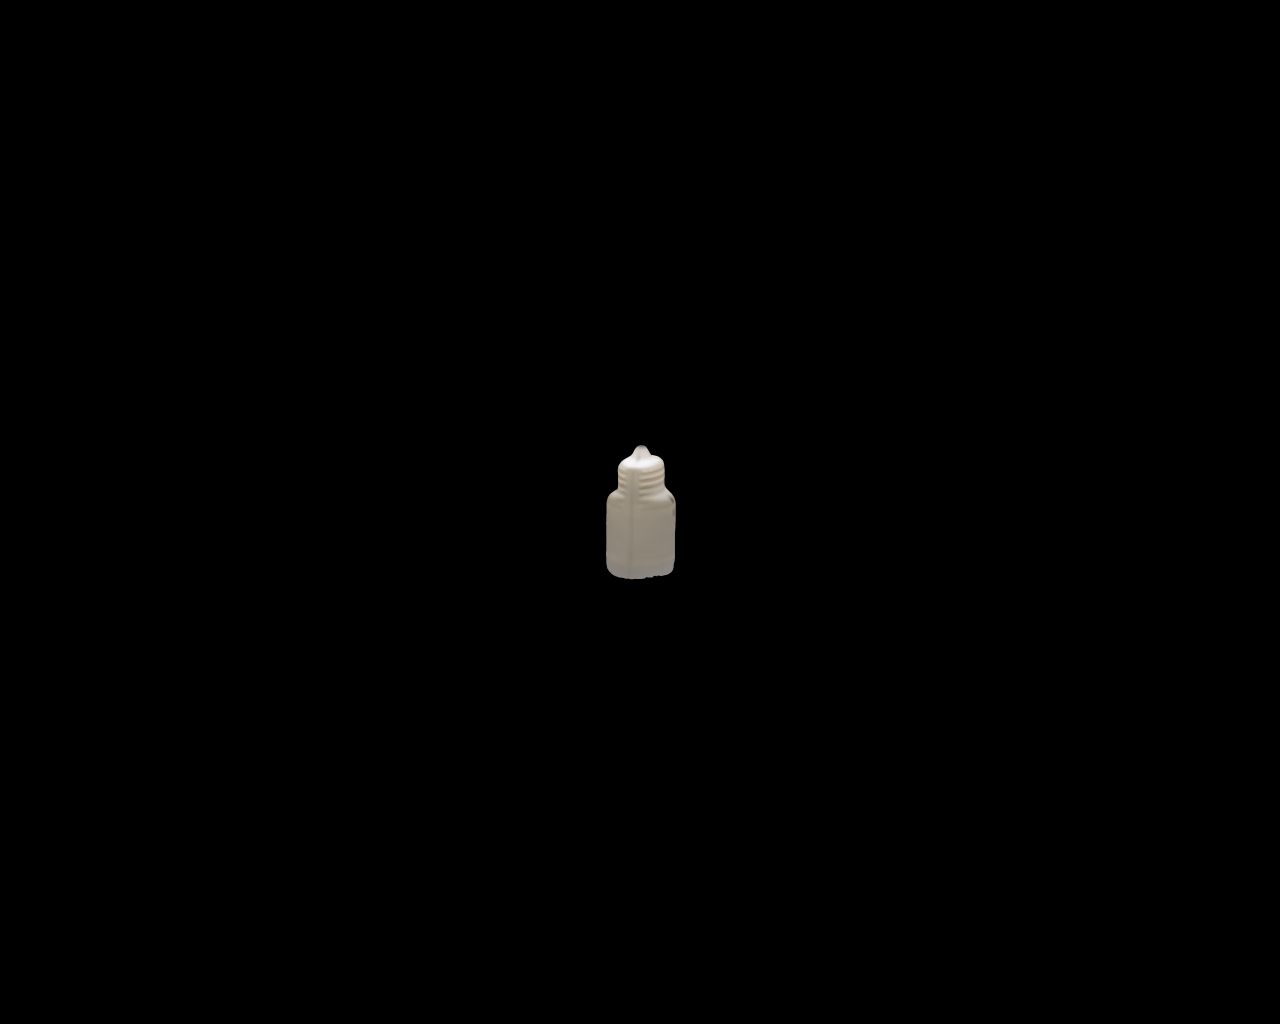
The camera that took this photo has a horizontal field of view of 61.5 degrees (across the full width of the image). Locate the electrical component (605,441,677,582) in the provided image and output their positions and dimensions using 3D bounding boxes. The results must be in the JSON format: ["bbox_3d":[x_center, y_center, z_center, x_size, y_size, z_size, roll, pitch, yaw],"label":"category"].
[{"bbox_3d":[0.001,-0.003,0.650,0.043,0.080,0.043,0,15,0],"label":"electrical component"}]
